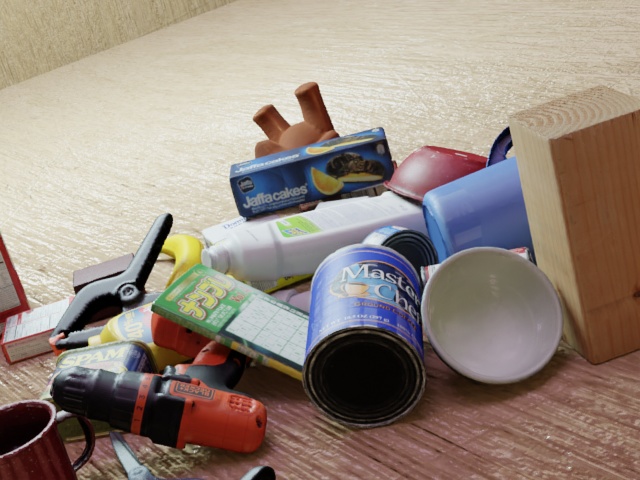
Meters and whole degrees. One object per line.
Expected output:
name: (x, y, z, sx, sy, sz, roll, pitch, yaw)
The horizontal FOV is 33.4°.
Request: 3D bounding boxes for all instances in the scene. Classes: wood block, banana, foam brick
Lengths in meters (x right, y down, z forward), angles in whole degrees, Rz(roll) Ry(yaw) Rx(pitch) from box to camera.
wood block: (0.233, -0.014, 0.899, 0.090, 0.206, 0.090, -18, 22, -7)
banana: (-0.169, 0.032, 1.303, 0.069, 0.037, 0.198, -40, 21, 1)
foam brick: (-0.249, 0.057, 1.269, 0.078, 0.053, 0.051, -17, 22, -4)

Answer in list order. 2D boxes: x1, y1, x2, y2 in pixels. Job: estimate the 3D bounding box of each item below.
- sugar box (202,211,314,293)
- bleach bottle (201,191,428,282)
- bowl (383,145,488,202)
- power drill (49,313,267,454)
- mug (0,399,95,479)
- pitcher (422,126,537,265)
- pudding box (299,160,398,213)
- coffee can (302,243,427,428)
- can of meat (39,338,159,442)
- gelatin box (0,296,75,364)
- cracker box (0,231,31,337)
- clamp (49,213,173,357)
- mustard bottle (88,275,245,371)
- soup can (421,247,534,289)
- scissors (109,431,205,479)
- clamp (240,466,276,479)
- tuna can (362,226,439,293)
sugar box: (-0.073, 0.013, 1.265, 0.093, 0.048, 0.176, -20, 18, -13)
bleach bottle: (-0.007, 0.001, 1.139, 0.250, 0.068, 0.103, -9, 19, -25)
bowl: (0.155, -0.070, 1.202, 0.162, 0.055, 0.162, 11, 11, -2)
power drill: (-0.133, 0.117, 0.964, 0.184, 0.057, 0.187, 14, 23, -3)
mug: (-0.244, 0.189, 0.905, 0.117, 0.081, 0.093, -30, 26, -31)
pitcher: (0.228, -0.045, 1.078, 0.243, 0.145, 0.149, -19, 18, -1)
pudding box: (0.038, -0.066, 1.387, 0.114, 0.039, 0.089, -4, 24, 27)
coffee can: (0.039, 0.080, 0.931, 0.103, 0.103, 0.140, -12, 27, 10)
can of meat: (-0.215, 0.146, 1.026, 0.102, 0.057, 0.084, -11, 24, 11)
gelatin box: (-0.320, 0.104, 1.233, 0.089, 0.030, 0.073, -18, 24, -5)
cracker box: (-0.429, -0.001, 1.313, 0.072, 0.214, 0.164, -22, 22, -16)
clamp: (-0.199, 0.070, 1.186, 0.209, 0.036, 0.165, -38, 56, -23)
mustard bottle: (-0.161, 0.096, 1.105, 0.191, 0.058, 0.096, -19, 30, -8)
soup can: (0.150, 0.048, 0.994, 0.102, 0.068, 0.068, -12, 22, 8)
scissors: (-0.132, 0.198, 0.895, 0.096, 0.016, 0.202, -16, 22, -4)
clamp: (-0.090, 0.224, 0.770, 0.171, 0.039, 0.120, -17, 21, -3)
tuna can: (0.076, 0.029, 1.068, 0.086, 0.086, 0.034, -26, 23, -25)
